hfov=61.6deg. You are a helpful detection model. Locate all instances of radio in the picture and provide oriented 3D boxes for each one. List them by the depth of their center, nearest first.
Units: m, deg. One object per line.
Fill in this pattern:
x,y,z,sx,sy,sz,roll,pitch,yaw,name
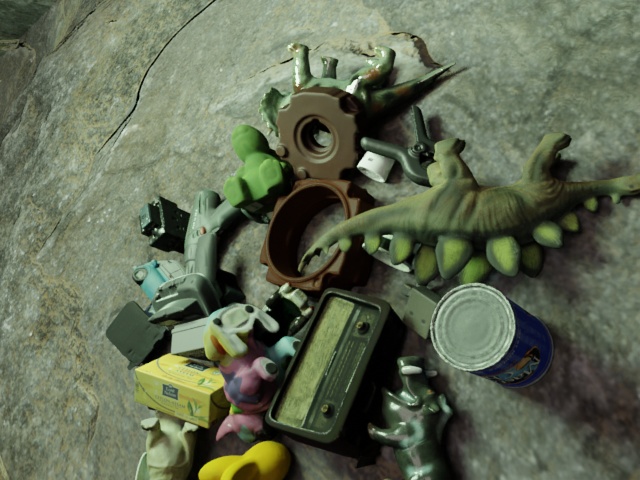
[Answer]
0.029,0.192,0.797,0.131,0.073,0.229,6,61,39,radio

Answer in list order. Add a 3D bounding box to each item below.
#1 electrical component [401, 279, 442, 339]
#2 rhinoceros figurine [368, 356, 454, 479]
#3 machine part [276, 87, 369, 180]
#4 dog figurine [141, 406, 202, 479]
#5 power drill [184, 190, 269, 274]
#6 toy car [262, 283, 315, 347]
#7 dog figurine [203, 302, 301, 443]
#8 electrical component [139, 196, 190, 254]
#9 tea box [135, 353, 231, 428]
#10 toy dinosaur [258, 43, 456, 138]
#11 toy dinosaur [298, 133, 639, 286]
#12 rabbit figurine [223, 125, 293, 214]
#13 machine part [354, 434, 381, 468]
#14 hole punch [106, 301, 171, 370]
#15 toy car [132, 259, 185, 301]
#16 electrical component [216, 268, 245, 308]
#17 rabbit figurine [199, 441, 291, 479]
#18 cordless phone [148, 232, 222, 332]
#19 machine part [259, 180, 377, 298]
0.163,0.100,0.786,0.102,0.045,0.078,27,118,46,electrical component
0.128,0.252,0.723,0.112,0.073,0.190,-26,56,31,rhinoceros figurine
0.002,-0.187,0.964,0.180,0.056,0.179,11,118,22,machine part
-0.264,0.392,0.988,0.121,0.172,0.190,7,102,8,dog figurine
-0.203,-0.026,1.129,0.207,0.086,0.232,-33,47,33,power drill
-0.081,0.151,0.922,0.073,0.056,0.201,45,122,8,toy car
-0.129,0.231,0.881,0.192,0.108,0.219,36,123,12,dog figurine
-0.341,-0.031,1.206,0.058,0.134,0.115,-39,52,21,electrical component
-0.238,0.267,0.968,0.170,0.098,0.068,8,101,23,tea box
0.038,-0.260,1.014,0.405,0.131,0.192,15,97,35,toy dinosaur
0.193,-0.034,0.740,0.472,0.105,0.198,-5,70,20,toy dinosaur
-0.111,-0.147,1.051,0.121,0.159,0.170,-27,71,24,rabbit figurine
0.037,0.279,0.812,0.084,0.039,0.139,-53,45,0,machine part
-0.386,0.201,1.183,0.116,0.092,0.142,44,99,13,hole punch
-0.323,0.097,1.158,0.103,0.109,0.162,-43,58,-11,toy car
-0.190,0.120,1.068,0.075,0.047,0.119,-51,48,10,electrical component
-0.110,0.389,0.826,0.122,0.162,0.173,-11,45,50,rabbit figurine
-0.260,0.078,1.056,0.147,0.088,0.184,-19,58,33,cordless phone
-0.002,-0.003,0.942,0.202,0.087,0.201,6,75,43,machine part
